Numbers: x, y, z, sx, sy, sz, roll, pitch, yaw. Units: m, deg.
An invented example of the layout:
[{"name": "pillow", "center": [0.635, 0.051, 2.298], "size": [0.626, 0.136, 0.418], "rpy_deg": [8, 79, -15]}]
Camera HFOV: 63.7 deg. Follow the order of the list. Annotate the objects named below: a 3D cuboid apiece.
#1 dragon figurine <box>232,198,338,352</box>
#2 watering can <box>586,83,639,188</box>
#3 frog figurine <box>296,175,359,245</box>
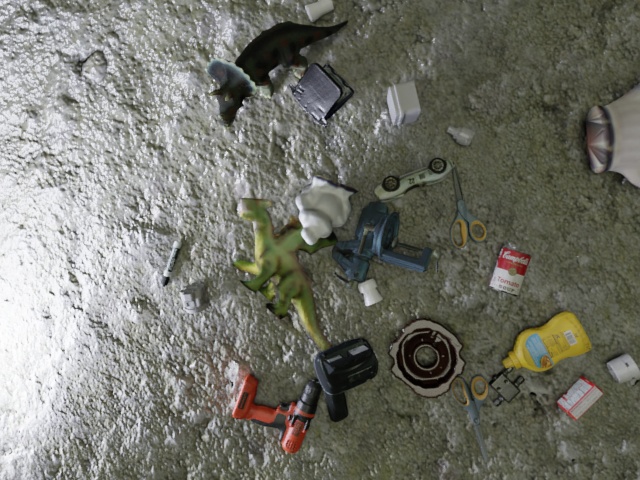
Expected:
[{"name": "dragon figurine", "center": [-0.055, 0.058, 1.243], "size": [0.409, 0.243, 0.122], "rpy_deg": [42, -5, -5]}, {"name": "watering can", "center": [0.715, -0.277, 1.157], "size": [0.224, 0.348, 0.104], "rpy_deg": [-3, -3, 7]}, {"name": "frog figurine", "center": [0.004, -0.061, 1.218], "size": [0.136, 0.161, 0.123], "rpy_deg": [25, -10, -34]}]
